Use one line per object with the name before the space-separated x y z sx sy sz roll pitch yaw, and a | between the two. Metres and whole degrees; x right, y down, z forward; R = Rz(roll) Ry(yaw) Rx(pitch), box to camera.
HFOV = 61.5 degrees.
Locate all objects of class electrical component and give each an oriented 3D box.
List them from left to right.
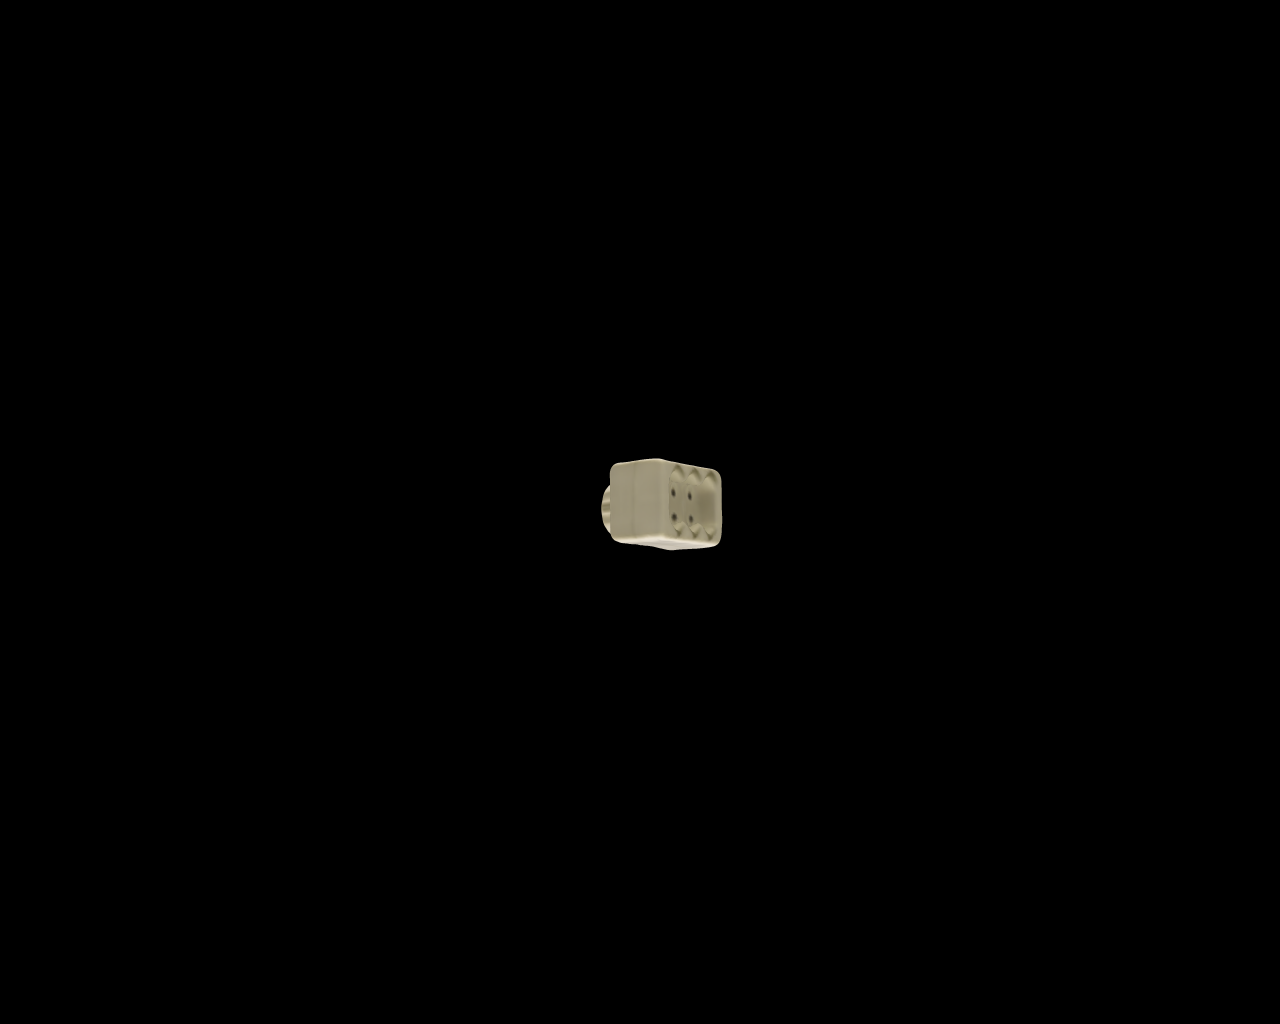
electrical component | 0.001 -0.003 0.650 0.076 0.047 0.066 -5 -8 35
